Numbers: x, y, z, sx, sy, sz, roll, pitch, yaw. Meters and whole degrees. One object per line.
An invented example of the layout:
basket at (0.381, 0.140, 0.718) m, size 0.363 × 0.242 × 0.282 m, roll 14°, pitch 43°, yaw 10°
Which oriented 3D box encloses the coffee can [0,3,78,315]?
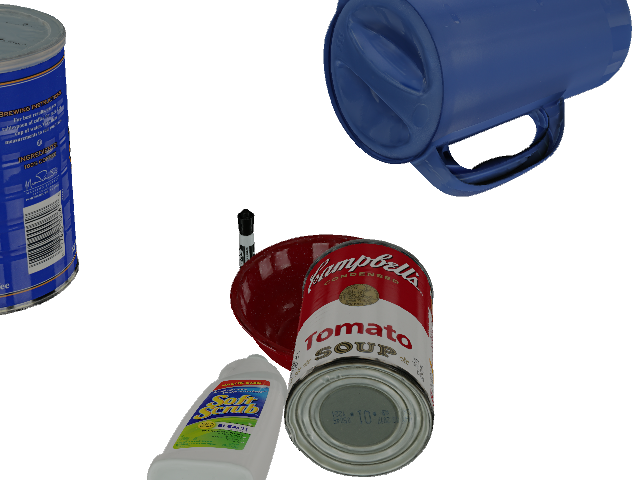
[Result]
coffee can at (-0.185, -0.045, 0.571) m, size 0.103 × 0.140 × 0.103 m, roll 3°, pitch 28°, yaw -2°

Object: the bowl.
bowl at (0.008, 0.063, 0.865) m, size 0.162 × 0.055 × 0.162 m, roll 1°, pitch 36°, yaw -1°

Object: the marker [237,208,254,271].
marker at (-0.083, 0.018, 1.213) m, size 0.020 × 0.121 × 0.020 m, roll 0°, pitch 33°, yaw 0°

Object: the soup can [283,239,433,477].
soup can at (0.020, 0.054, 0.509) m, size 0.068 × 0.068 × 0.102 m, roll 0°, pitch 31°, yaw 5°

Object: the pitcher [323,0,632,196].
pitcher at (0.137, -0.141, 0.845) m, size 0.242 × 0.149 × 0.145 m, roll -19°, pitch 34°, yaw -34°

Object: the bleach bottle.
bleach bottle at (-0.091, 0.179, 1.049) m, size 0.102 × 0.068 × 0.250 m, roll 1°, pitch 20°, yaw 5°
